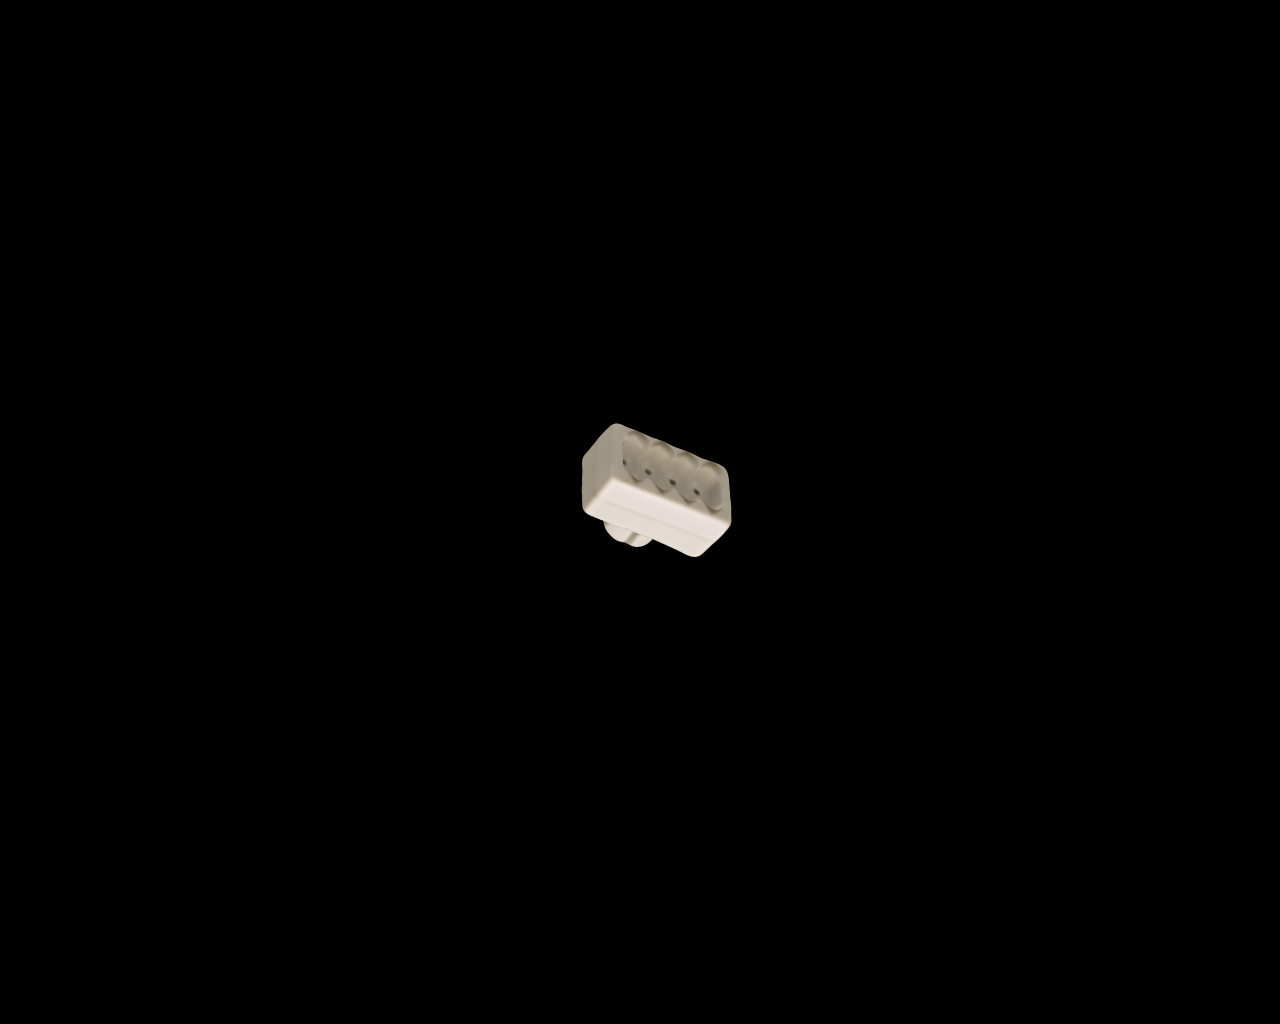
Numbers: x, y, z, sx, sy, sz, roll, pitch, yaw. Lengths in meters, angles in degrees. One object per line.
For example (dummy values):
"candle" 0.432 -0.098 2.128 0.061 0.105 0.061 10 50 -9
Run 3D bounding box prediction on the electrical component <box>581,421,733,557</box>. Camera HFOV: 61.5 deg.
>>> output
"electrical component" 0.001 -0.003 0.650 0.083 0.047 0.075 21 -45 -24
